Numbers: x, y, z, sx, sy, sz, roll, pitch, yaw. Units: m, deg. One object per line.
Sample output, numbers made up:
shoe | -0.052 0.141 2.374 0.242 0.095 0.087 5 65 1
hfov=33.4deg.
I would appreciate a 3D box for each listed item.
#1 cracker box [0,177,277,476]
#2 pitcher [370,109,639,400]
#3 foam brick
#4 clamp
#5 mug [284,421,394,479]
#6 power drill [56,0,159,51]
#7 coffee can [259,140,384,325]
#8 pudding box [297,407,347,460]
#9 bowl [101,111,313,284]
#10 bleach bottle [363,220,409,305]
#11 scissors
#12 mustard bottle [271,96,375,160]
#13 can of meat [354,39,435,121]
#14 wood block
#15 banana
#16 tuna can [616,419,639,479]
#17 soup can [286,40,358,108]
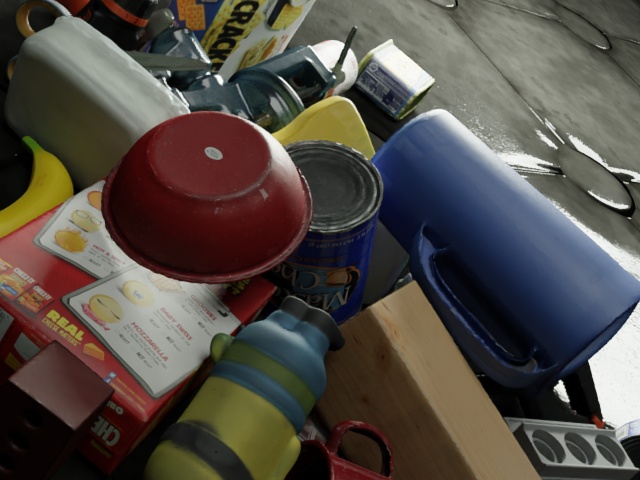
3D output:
cracker box | -0.150 0.050 0.788 0.164 0.072 0.213 38 30 4
pitcher | 0.141 0.009 0.896 0.243 0.145 0.149 47 1 16
foam brick | -0.175 0.114 0.669 0.053 0.078 0.051 38 29 3
clamp | 0.200 0.126 0.999 0.164 0.036 0.210 -52 120 -28
mug | 0.017 0.184 0.737 0.081 0.093 0.117 26 71 -25
power drill | -0.206 -0.243 1.042 0.057 0.185 0.188 31 20 -30
coffee can | -0.006 0.001 0.898 0.102 0.140 0.103 3 49 -4
pudding box | -0.006 0.135 0.842 0.090 0.039 0.113 40 32 2
bowl | -0.083 -0.046 0.797 0.162 0.055 0.162 4 49 -5
bleach bottle | 0.090 -0.027 1.095 0.068 0.103 0.250 32 31 10
scissors | -0.198 -0.181 0.953 0.016 0.202 0.096 -27 108 -68
mustard bottle | -0.044 -0.051 0.967 0.096 0.191 0.058 68 -12 -21
can of meat | 0.096 -0.208 1.395 0.084 0.058 0.102 41 32 5
wood block | 0.078 0.147 0.804 0.206 0.090 0.090 58 29 6
banana | -0.240 -0.020 0.834 0.069 0.037 0.197 16 31 2
tuna can | 0.312 0.212 1.005 0.086 0.086 0.033 37 29 2
soup can | -0.003 -0.197 1.272 0.068 0.069 0.102 40 30 7
